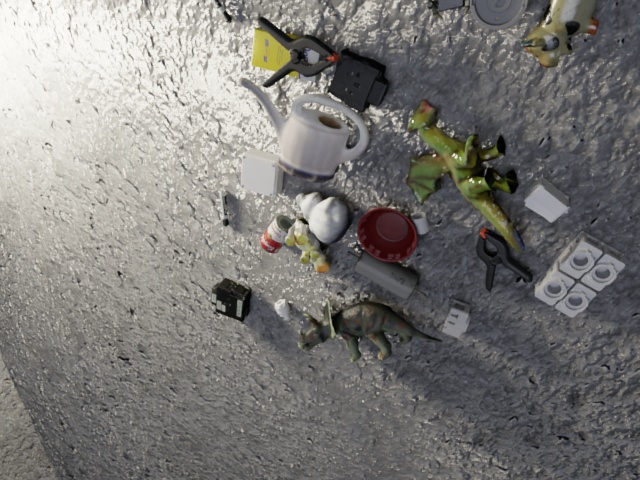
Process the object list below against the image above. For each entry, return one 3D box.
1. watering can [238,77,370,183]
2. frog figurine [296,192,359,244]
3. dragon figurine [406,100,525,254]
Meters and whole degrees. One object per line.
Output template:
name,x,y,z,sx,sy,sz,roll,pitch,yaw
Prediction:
watering can,-0.053,-0.269,1.292,0.348,0.106,0.219,19,124,0
frog figurine,0.004,-0.069,1.380,0.159,0.125,0.135,31,146,-7
dragon figurine,0.322,-0.139,1.225,0.242,0.124,0.405,-4,114,46
